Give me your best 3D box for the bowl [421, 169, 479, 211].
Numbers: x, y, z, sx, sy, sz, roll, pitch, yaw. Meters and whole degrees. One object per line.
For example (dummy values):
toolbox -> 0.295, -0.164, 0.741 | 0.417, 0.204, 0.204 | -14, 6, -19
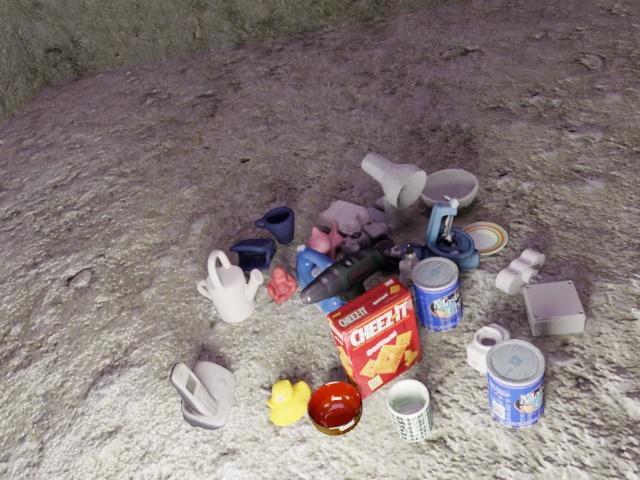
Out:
bowl -> 0.365, -0.127, 1.617 | 0.167, 0.075, 0.167 | -10, 38, 8

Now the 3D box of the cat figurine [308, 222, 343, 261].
cat figurine -> 0.014, 0.006, 1.542 | 0.067, 0.118, 0.128 | 16, 48, 35

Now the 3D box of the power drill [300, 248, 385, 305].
power drill -> 0.063, 0.130, 1.296 | 0.075, 0.209, 0.230 | 25, 53, 40

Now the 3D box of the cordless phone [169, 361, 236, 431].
cordless phone -> -0.254, 0.301, 1.215 | 0.094, 0.185, 0.147 | -9, 38, 10

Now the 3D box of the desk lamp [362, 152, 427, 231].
desk lamp -> 0.193, -0.132, 1.571 | 0.118, 0.214, 0.202 | -37, 42, -24

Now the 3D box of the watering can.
watering can -> -0.228, 0.106, 1.442 | 0.173, 0.194, 0.100 | -18, 38, -2

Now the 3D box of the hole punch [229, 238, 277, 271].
hole punch -> -0.189, 0.026, 1.611 | 0.108, 0.091, 0.101 | -1, 40, 19

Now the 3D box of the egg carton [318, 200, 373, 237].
egg carton -> 0.073, -0.056, 1.637 | 0.149, 0.069, 0.107 | 18, 49, 36

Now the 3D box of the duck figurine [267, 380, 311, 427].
duck figurine -> -0.069, 0.327, 1.199 | 0.105, 0.086, 0.077 | -38, 43, -26

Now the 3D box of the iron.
iron -> -0.002, 0.077, 1.440 | 0.119, 0.142, 0.257 | -34, 41, -21

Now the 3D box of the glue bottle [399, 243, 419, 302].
glue bottle -> 0.217, 0.073, 1.341 | 0.078, 0.173, 0.037 | -9, 38, 9

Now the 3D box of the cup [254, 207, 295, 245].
cup -> -0.123, -0.032, 1.656 | 0.117, 0.095, 0.091 | -12, 38, 6

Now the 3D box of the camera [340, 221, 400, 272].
camera -> 0.141, 0.023, 1.490 | 0.143, 0.101, 0.136 | -25, 39, -12

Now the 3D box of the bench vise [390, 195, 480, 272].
bench vise -> 0.274, 0.005, 1.368 | 0.207, 0.220, 0.121 | -20, 38, -5

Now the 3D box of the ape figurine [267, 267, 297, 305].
ape figurine -> -0.100, 0.108, 1.476 | 0.077, 0.092, 0.076 | -4, 39, 15
